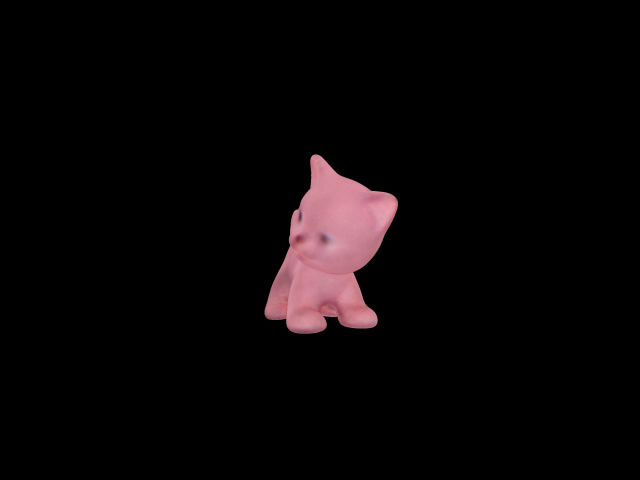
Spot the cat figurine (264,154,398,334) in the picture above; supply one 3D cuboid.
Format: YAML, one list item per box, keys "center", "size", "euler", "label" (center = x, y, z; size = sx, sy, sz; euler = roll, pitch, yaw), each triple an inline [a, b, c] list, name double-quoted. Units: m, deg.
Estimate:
- center: [0.004, 0.001, 0.400]
  size: [0.067, 0.118, 0.127]
  euler: [0, 0, -21]
  label: "cat figurine"
